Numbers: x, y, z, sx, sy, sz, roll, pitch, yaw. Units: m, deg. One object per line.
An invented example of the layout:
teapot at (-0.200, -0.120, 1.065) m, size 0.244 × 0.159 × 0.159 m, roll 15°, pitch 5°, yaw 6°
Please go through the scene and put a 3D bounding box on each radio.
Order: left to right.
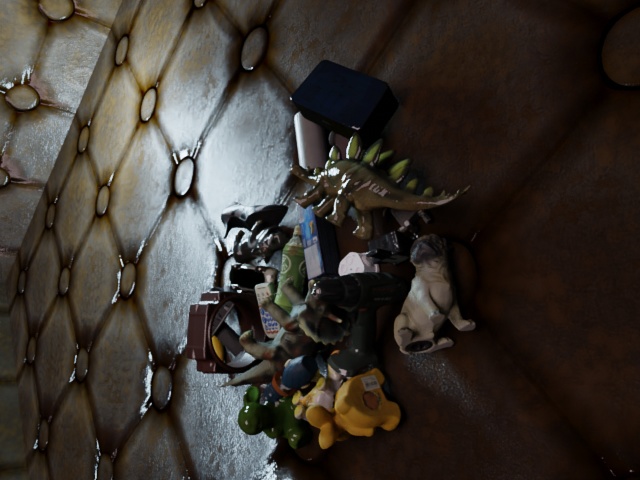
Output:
radio at (0.055, -0.313, 1.213) m, size 0.230 × 0.073 × 0.131 m, roll 34°, pitch 85°, yaw 35°

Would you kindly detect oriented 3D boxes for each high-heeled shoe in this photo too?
high-heeled shoe at (-0.177, -0.079, 1.478) m, size 0.249 × 0.086 × 0.145 m, roll -18°, pitch 38°, yaw 26°

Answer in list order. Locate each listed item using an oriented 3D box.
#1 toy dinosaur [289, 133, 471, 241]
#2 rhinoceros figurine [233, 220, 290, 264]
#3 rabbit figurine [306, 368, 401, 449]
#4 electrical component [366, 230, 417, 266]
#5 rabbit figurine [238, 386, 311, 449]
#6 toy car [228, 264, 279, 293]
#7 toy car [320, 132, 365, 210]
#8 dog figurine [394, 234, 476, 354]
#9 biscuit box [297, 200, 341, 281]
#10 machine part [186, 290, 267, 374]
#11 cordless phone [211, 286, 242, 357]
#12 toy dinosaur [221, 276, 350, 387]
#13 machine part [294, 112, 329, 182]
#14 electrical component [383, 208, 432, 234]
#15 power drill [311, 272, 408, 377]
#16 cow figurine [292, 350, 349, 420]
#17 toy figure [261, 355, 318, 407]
toy dinosaur at (0.088, -0.109, 1.094) m, size 0.472 × 0.105 × 0.198 m, roll 28°, pitch 94°, yaw 45°
rhinoceros figurine at (-0.154, 0.011, 1.379) m, size 0.190 × 0.073 × 0.112 m, roll -17°, pitch 41°, yaw 38°
rabbit figurine at (0.057, 0.356, 1.072) m, size 0.122 × 0.162 × 0.173 m, roll 59°, pitch 141°, yaw 22°
electrical component at (0.135, 0.017, 1.066) m, size 0.075 × 0.119 × 0.048 m, roll -32°, pitch 60°, yaw 42°
rabbit figurine at (-0.117, 0.388, 1.215) m, size 0.159 × 0.170 × 0.121 m, roll 16°, pitch 93°, yaw 47°
toy car at (-0.181, 0.103, 1.433) m, size 0.202 × 0.056 × 0.073 m, roll 2°, pitch 90°, yaw 48°
toy car at (0.057, -0.166, 1.237) m, size 0.089 × 0.053 × 0.202 m, roll 6°, pitch 85°, yaw 32°
dog figurine at (0.192, 0.102, 1.017) m, size 0.172 × 0.121 × 0.191 m, roll -37°, pitch 43°, yaw 32°
biscuit box at (-0.003, -0.004, 1.259) m, size 0.059 × 0.062 × 0.202 m, roll -29°, pitch 61°, yaw 41°
machine part at (-0.225, 0.230, 1.342) m, size 0.087 × 0.201 × 0.201 m, roll -9°, pitch 75°, yaw 43°
cordless phone at (-0.245, 0.225, 1.468) m, size 0.184 × 0.088 × 0.146 m, roll 38°, pitch 95°, yaw 27°
toy dinosaur at (-0.066, 0.230, 1.200) m, size 0.192 × 0.131 × 0.404 m, roll 36°, pitch 115°, yaw 16°
machine part at (-0.018, -0.230, 1.315) m, size 0.079 × 0.079 × 0.243 m, roll -27°, pitch 63°, yaw 41°
electrical component at (0.173, -0.056, 1.095) m, size 0.078 × 0.045 × 0.102 m, roll -47°, pitch 51°, yaw 32°
power drill at (0.065, 0.157, 1.048) m, size 0.086 × 0.232 × 0.207 m, roll 22°, pitch 115°, yaw 48°
cow figurine at (0.023, 0.317, 1.148) m, size 0.167 × 0.098 × 0.068 m, roll -53°, pitch 25°, yaw 10°
toy figure at (-0.065, 0.300, 1.146) m, size 0.154 × 0.057 × 0.064 m, roll -44°, pitch 50°, yaw 32°
